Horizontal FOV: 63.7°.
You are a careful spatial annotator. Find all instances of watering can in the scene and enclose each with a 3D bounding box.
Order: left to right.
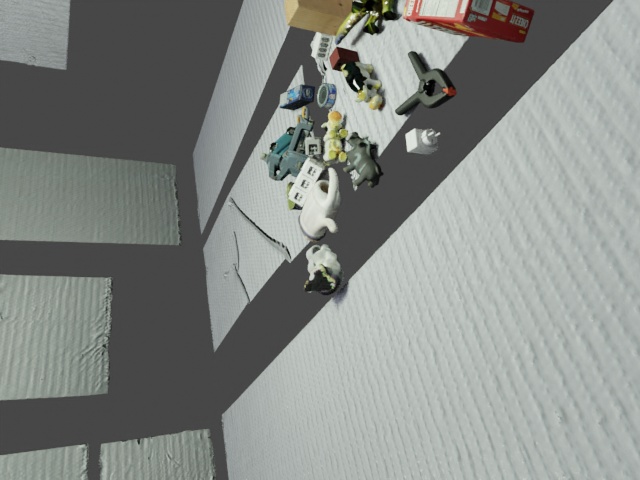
[{"bbox_3d":[0.005,-0.082,1.633,0.356,0.104,0.219,-89,21,-49],"label":"watering can"}]

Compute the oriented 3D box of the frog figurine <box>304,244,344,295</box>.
[{"bbox_3d":[0.024,0.094,1.649,0.163,0.123,0.134,-62,-16,-58],"label":"frog figurine"}]

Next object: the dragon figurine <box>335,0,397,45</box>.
[{"bbox_3d":[0.161,-0.734,1.472,0.409,0.121,0.245,-5,66,61],"label":"dragon figurine"}]
